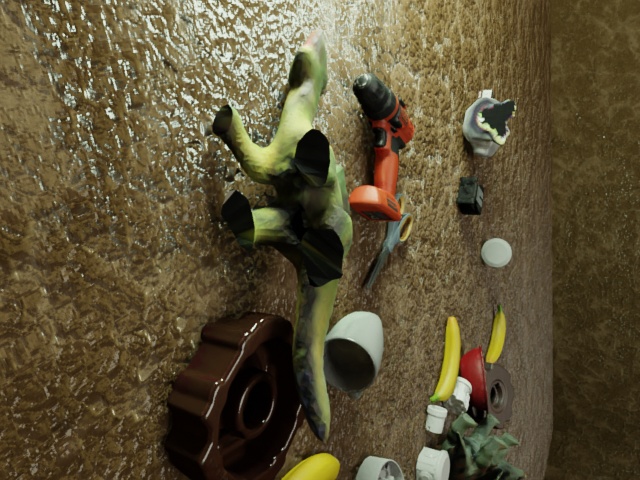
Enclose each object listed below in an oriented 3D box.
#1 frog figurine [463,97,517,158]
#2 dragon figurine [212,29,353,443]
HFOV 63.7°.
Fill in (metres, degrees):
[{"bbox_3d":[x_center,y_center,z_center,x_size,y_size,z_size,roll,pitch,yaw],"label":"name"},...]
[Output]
[{"bbox_3d":[0.398,-0.270,1.266,0.158,0.123,0.139,122,-32,-78],"label":"frog figurine"},{"bbox_3d":[0.002,-0.029,0.567,0.244,0.122,0.409,-16,100,-69],"label":"dragon figurine"}]
